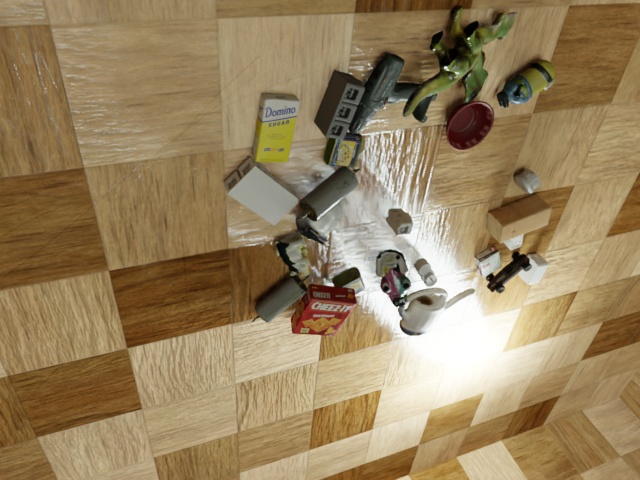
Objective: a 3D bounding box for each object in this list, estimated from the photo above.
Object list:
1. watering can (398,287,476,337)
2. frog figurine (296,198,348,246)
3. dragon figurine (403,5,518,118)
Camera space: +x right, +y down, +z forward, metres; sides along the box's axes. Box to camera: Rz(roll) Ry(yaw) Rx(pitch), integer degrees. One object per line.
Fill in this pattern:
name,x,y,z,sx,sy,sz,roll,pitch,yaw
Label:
watering can,0.442,0.272,2.016,0.348,0.106,0.219,0,127,-27
frog figurine,0.005,-0.077,1.535,0.136,0.122,0.161,36,70,-33
dragon figurine,0.381,-0.450,1.367,0.240,0.124,0.409,30,96,-46
